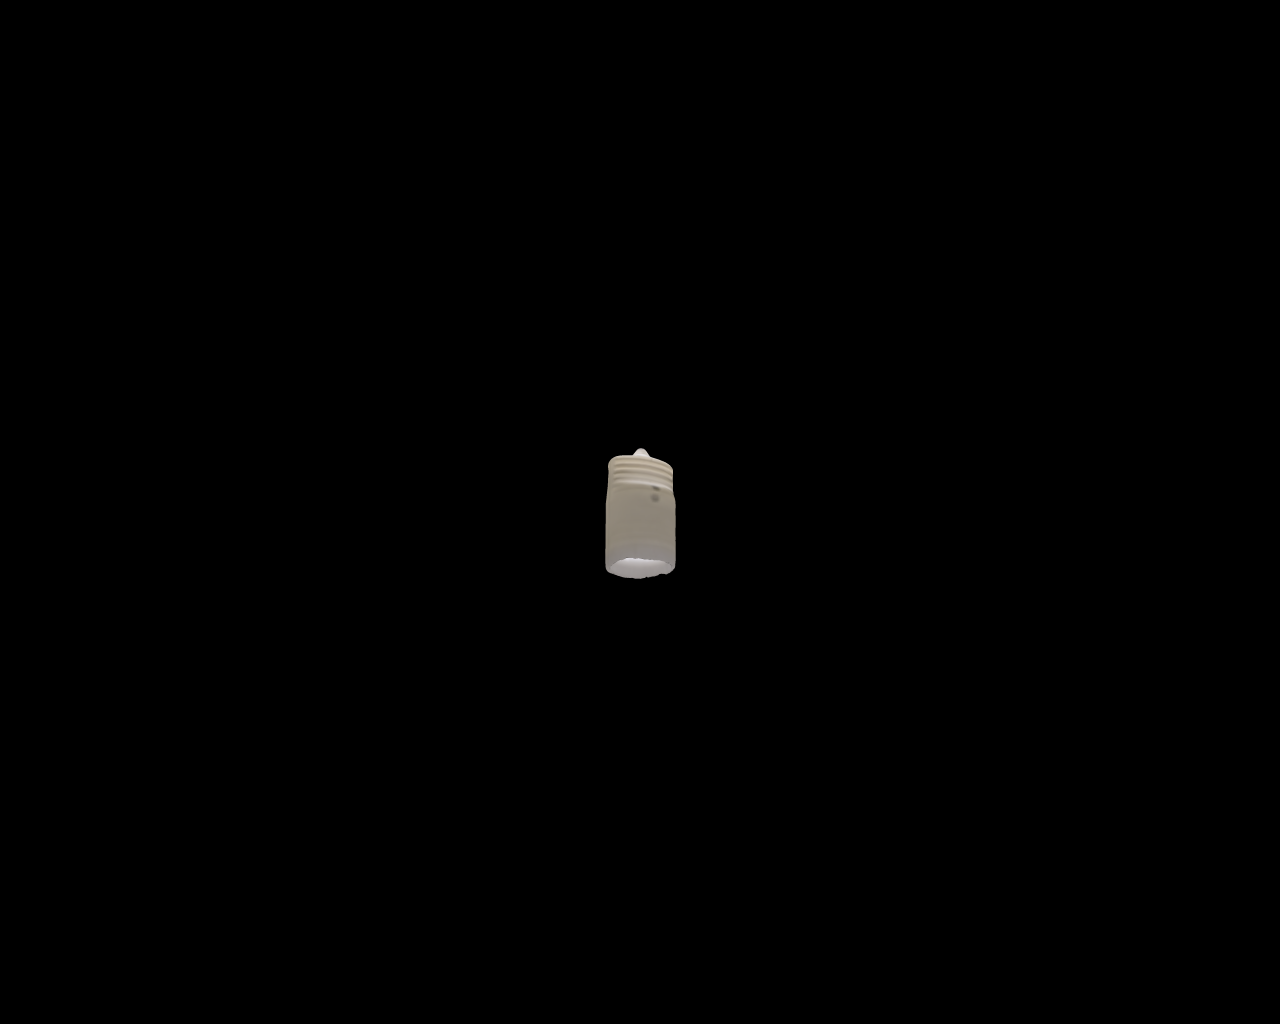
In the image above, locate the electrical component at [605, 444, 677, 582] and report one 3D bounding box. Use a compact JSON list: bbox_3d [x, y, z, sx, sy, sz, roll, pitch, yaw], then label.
[{"bbox_3d":[0.001,-0.003,0.650,0.043,0.081,0.043,0,-20,0],"label":"electrical component"}]
